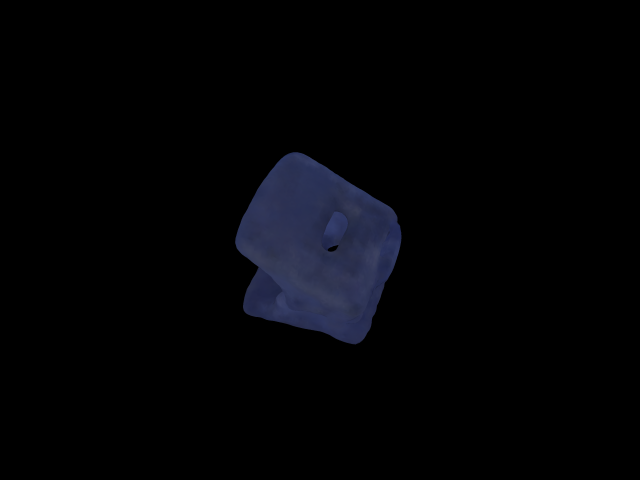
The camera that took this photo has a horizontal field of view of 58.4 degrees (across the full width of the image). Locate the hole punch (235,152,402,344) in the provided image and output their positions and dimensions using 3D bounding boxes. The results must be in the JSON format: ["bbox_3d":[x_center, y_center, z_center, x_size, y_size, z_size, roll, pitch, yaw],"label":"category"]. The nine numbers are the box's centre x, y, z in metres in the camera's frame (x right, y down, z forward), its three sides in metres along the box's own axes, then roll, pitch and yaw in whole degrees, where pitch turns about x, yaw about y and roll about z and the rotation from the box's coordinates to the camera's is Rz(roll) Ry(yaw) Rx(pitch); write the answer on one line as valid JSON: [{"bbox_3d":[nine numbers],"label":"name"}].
[{"bbox_3d":[0.004,0.001,0.400,0.101,0.091,0.109,13,47,13],"label":"hole punch"}]
